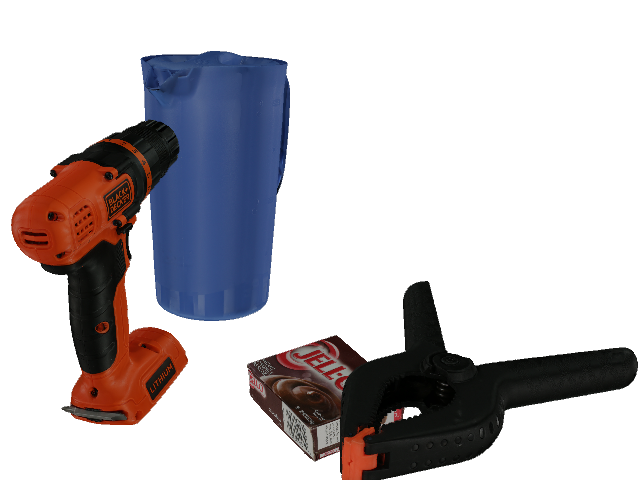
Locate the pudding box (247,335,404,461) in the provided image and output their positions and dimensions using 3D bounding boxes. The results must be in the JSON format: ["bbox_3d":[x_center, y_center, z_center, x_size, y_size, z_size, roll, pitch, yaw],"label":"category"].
[{"bbox_3d":[0.004,0.128,0.885,0.089,0.039,0.114,-17,32,-26],"label":"pudding box"}]

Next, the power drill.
[{"bbox_3d":[-0.142,0.021,0.762,0.057,0.188,0.184,3,26,21],"label":"power drill"}]

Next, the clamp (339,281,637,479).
[{"bbox_3d":[0.070,0.082,0.643,0.165,0.036,0.209,21,30,39],"label":"clamp"}]

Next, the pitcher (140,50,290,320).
[{"bbox_3d":[-0.094,-0.056,1.007,0.149,0.243,0.145,-1,15,-12],"label":"pitcher"}]
